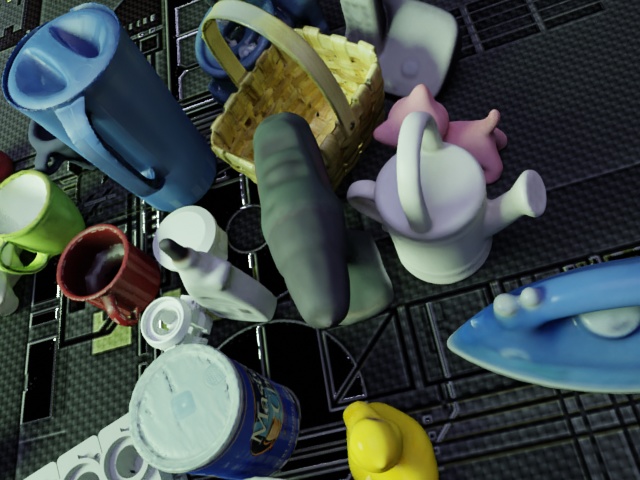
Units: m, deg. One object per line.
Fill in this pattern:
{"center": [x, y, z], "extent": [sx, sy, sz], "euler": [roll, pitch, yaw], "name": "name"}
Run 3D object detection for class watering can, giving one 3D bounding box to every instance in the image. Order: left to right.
{"center": [0.109, -0.042, 0.521], "extent": [0.172, 0.194, 0.101], "euler": [-15, 61, 12], "name": "watering can"}

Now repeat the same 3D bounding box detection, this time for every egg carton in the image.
{"center": [-0.443, 0.035, 0.750], "extent": [0.107, 0.070, 0.150], "euler": [-14, 61, 13], "name": "egg carton"}

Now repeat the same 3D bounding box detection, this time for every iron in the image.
{"center": [0.226, 0.056, 0.463], "extent": [0.257, 0.142, 0.118], "euler": [-10, 62, 15], "name": "iron"}

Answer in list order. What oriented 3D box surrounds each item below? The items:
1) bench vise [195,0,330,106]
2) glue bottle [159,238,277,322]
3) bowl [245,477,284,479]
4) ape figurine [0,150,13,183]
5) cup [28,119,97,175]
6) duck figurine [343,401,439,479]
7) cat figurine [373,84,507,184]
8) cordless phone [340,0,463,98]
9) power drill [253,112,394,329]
{"center": [-0.092, -0.294, 0.700], "extent": [0.121, 0.220, 0.207], "euler": [26, 76, 28], "name": "bench vise"}
{"center": [-0.107, 0.039, 0.570], "extent": [0.078, 0.173, 0.037], "euler": [4, 67, 21], "name": "glue bottle"}
{"center": [-0.038, 0.291, 0.480], "extent": [0.167, 0.075, 0.167], "euler": [-8, 63, 16], "name": "bowl"}
{"center": [-0.499, -0.110, 0.827], "extent": [0.076, 0.092, 0.077], "euler": [-47, 59, -7], "name": "ape figurine"}
{"center": [-0.330, -0.126, 0.774], "extent": [0.091, 0.095, 0.118], "euler": [4, 67, 21], "name": "cup"}
{"center": [0.055, 0.184, 0.493], "extent": [0.077, 0.086, 0.104], "euler": [-35, 59, 0], "name": "duck figurine"}
{"center": [0.126, -0.114, 0.595], "extent": [0.127, 0.118, 0.067], "euler": [2, 66, 20], "name": "cat figurine"}
{"center": [0.080, -0.250, 0.638], "extent": [0.147, 0.185, 0.094], "euler": [26, 76, 28], "name": "cordless phone"}
{"center": [0.005, 0.002, 0.528], "extent": [0.075, 0.209, 0.229], "euler": [-24, 60, 7], "name": "power drill"}
